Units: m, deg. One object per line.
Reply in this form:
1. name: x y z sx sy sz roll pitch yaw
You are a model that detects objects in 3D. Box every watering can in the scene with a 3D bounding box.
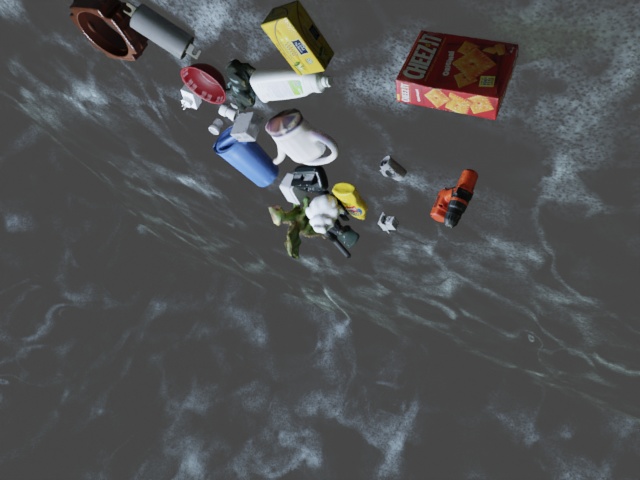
1. watering can: -0.094 -0.319 1.688 0.347 0.106 0.221 3 147 46

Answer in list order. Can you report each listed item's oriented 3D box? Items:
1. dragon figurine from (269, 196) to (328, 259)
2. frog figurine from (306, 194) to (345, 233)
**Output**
1. dragon figurine: -0.085 -0.035 2.162 0.122 0.247 0.403 2 146 36
2. frog figurine: 0.006 -0.096 1.901 0.138 0.162 0.120 11 123 27
